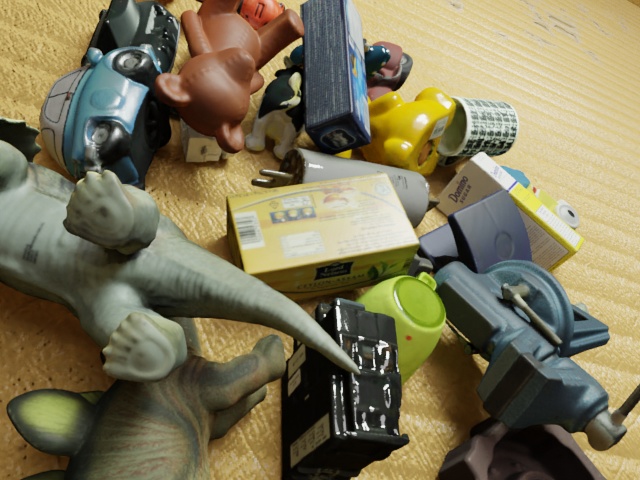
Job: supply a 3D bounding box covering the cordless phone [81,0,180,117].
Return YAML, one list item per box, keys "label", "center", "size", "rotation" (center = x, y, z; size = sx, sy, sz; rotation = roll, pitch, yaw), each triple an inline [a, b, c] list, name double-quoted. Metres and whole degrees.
- label: "cordless phone"
  center: [-0.178, -0.208, 0.645]
  size: [0.184, 0.088, 0.147]
  rotation: [23, 42, -29]

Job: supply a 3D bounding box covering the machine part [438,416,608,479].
- label: "machine part"
  center: [0.188, 0.241, 0.474]
  size: [0.179, 0.056, 0.179]
  rotation: [16, 47, -19]

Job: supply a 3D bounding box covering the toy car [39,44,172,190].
- label: "toy car"
  center: [-0.211, -0.111, 0.519]
  size: [0.103, 0.109, 0.162]
  rotation: [7, 58, 3]

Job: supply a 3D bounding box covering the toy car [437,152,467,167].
- label: "toy car"
  center: [0.224, -0.164, 0.856]
  size: [0.202, 0.056, 0.073]
  rotation: [-19, 71, -40]

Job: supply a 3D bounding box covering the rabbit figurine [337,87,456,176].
- label: "rabbit figurine"
  center: [0.068, -0.149, 0.726]
  size: [0.173, 0.121, 0.162]
  rotation: [38, 50, 24]

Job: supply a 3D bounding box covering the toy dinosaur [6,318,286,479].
- label: "toy dinosaur"
  center: [-0.097, 0.193, 0.313]
  size: [0.198, 0.105, 0.472]
  rotation: [1, 43, -21]

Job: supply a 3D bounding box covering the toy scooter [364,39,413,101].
- label: "toy scooter"
  center: [0.072, -0.259, 0.834]
  size: [0.135, 0.075, 0.184]
  rotation: [23, 49, -10]

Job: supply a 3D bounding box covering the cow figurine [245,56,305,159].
- label: "cow figurine"
  center: [-0.038, -0.184, 0.681]
  size: [0.068, 0.098, 0.167]
  rotation: [20, 44, -7]

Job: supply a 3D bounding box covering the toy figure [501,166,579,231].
- label: "toy figure"
  center: [0.282, -0.046, 0.770]
  size: [0.180, 0.089, 0.082]
  rotation: [34, 49, 13]

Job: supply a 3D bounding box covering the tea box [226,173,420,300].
- label: "tea box"
  center: [-0.001, -0.002, 0.529]
  size: [0.170, 0.068, 0.098]
  rotation: [-7, 56, -15]

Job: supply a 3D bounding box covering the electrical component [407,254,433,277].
- label: "electrical component"
  center: [0.074, 0.023, 0.608]
  size: [0.102, 0.045, 0.078]
  rotation: [16, 18, -23]

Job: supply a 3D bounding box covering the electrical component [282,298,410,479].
- label: "electrical component"
  center: [0.014, 0.116, 0.433]
  size: [0.058, 0.115, 0.134]
  rotation: [17, 48, -21]

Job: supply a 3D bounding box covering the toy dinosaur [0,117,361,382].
- label: "toy dinosaur"
  center: [-0.173, -0.003, 0.372]
  size: [0.405, 0.131, 0.192]
  rotation: [29, 5, -6]

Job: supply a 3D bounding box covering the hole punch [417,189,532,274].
- label: "hole punch"
  center: [0.198, 0.010, 0.653]
  size: [0.142, 0.092, 0.116]
  rotation: [-24, 70, -35]

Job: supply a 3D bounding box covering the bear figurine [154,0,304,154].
- label: "bear figurine"
  center: [-0.094, -0.194, 0.568]
  size: [0.120, 0.132, 0.196]
  rotation: [38, 26, -28]

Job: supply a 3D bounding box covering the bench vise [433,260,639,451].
- label: "bench vise"
  center: [0.231, 0.099, 0.541]
  size: [0.240, 0.128, 0.224]
  rotation: [0, 23, -40]

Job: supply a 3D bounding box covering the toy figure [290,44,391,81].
- label: "toy figure"
  center: [0.027, -0.241, 0.733]
  size: [0.155, 0.057, 0.064]
  rotation: [16, 35, 38]

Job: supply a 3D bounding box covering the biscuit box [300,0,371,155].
- label: "biscuit box"
  center: [0.017, -0.200, 0.636]
  size: [0.059, 0.063, 0.203]
  rotation: [40, 42, -53]

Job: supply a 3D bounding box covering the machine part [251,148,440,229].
- label: "machine part"
  center: [0.039, -0.056, 0.627]
  size: [0.243, 0.079, 0.079]
  rotation: [7, 49, -26]
